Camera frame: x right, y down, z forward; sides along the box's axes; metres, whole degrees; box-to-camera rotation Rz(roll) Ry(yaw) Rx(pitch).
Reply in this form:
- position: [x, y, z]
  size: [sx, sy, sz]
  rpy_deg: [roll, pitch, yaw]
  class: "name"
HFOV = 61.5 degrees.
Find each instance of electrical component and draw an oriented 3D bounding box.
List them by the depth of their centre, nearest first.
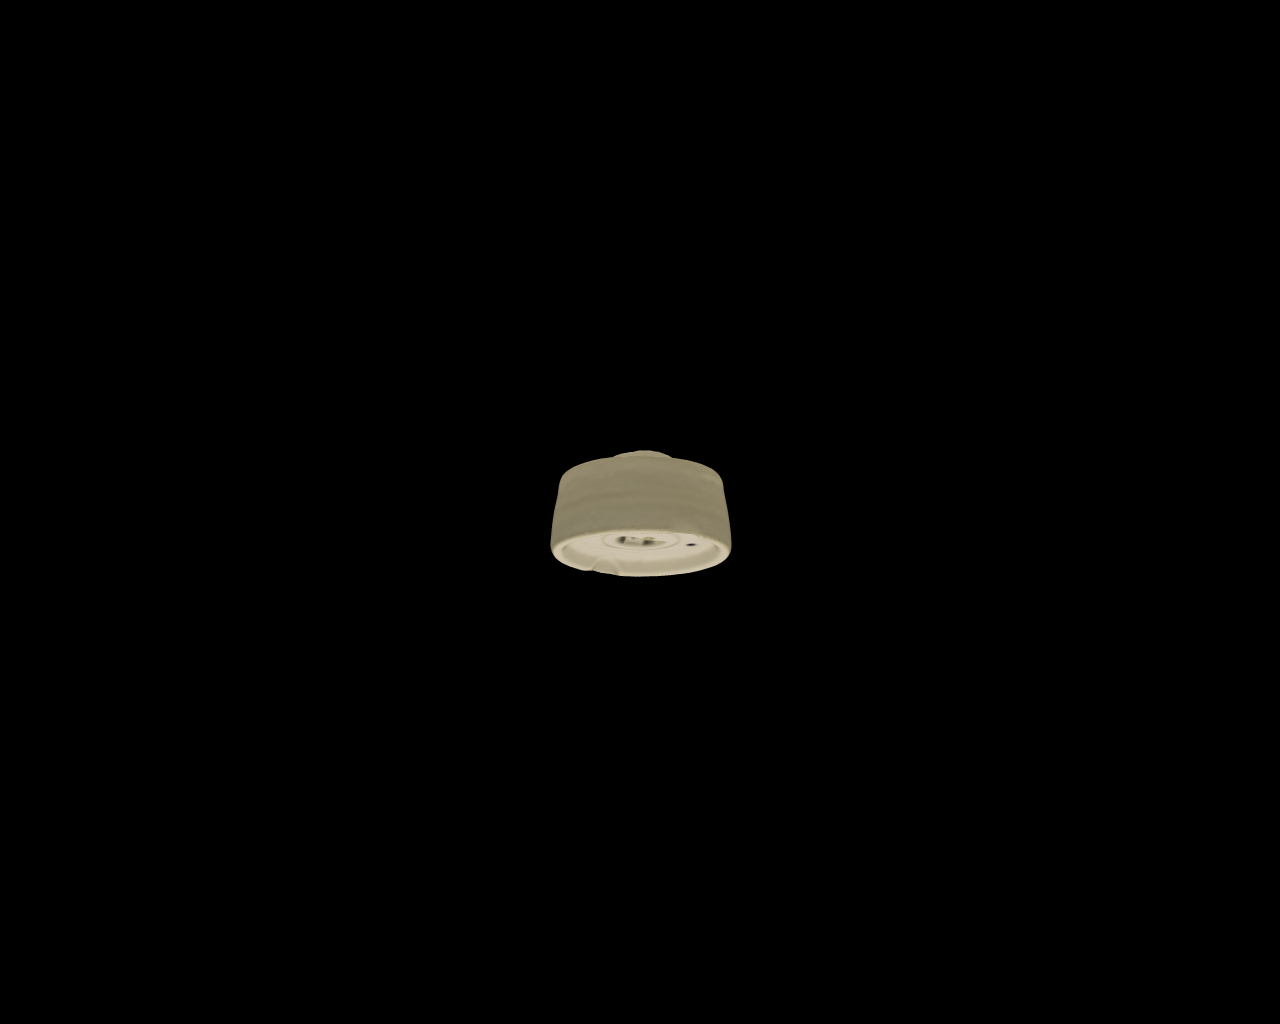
- position: [0.001, -0.003, 0.650]
  size: [0.108, 0.060, 0.108]
  rpy_deg: [0, -17, 0]
  class: "electrical component"
